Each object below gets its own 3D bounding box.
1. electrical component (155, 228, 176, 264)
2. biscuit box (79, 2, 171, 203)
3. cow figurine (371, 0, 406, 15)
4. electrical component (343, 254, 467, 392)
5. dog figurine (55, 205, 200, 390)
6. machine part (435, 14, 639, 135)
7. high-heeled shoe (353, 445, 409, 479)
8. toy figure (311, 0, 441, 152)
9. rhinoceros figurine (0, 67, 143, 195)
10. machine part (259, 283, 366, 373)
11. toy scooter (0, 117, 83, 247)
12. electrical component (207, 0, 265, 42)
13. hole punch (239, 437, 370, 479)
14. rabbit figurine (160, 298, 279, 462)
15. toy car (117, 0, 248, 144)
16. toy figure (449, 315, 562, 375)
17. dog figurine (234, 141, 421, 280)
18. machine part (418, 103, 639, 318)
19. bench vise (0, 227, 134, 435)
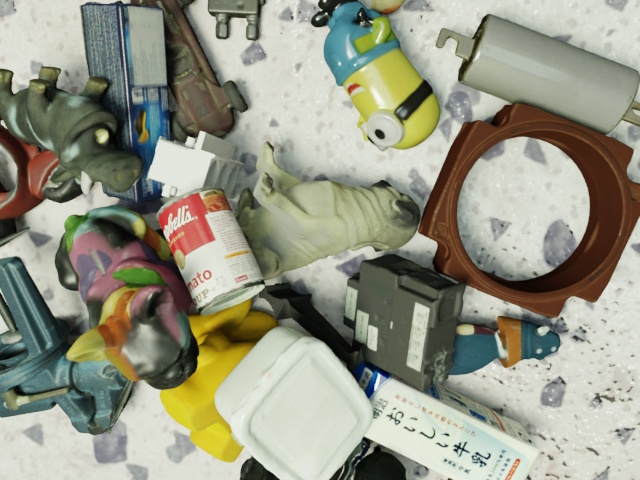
[{"bbox_3d":[-0.190,0.025,0.630,0.119,0.048,0.074,23,96,1],"label":"electrical component"},{"bbox_3d":[-0.203,-0.143,0.576,0.063,0.059,0.202,14,113,28],"label":"biscuit box"},{"bbox_3d":[0.066,-0.340,0.561,0.127,0.085,0.194,1,109,14],"label":"cow figurine"},{"bbox_3d":[0.085,0.080,0.585,0.058,0.134,0.114,-7,112,-41],"label":"electrical component"},{"bbox_3d":[-0.182,0.046,0.495,0.108,0.219,0.191,-37,95,-10],"label":"dog figurine"},{"bbox_3d":[0.241,-0.176,0.576,0.243,0.079,0.079,21,96,1],"label":"machine part"},{"bbox_3d":[0.059,0.351,0.602,0.086,0.145,0.248,4,94,3],"label":"high-heeled shoe"},{"bbox_3d":[0.062,-0.181,0.581,0.089,0.082,0.180,-27,93,8],"label":"toy figure"},{"bbox_3d":[-0.255,-0.109,0.539,0.191,0.073,0.112,28,119,26],"label":"rhinoceros figurine"},{"bbox_3d":[-0.008,0.092,0.597,0.139,0.084,0.039,39,95,21],"label":"machine part"},{"bbox_3d":[-0.372,-0.073,0.617,0.184,0.075,0.135,-32,93,2],"label":"toy scooter"},{"bbox_3d":[-0.094,-0.274,0.609,0.063,0.021,0.094,2,95,2],"label":"electrical component"},{"bbox_3d":[-0.015,0.261,0.637,0.116,0.092,0.142,33,101,28],"label":"hole punch"},{"bbox_3d":[-0.121,0.126,0.595,0.162,0.173,0.121,-52,134,-18],"label":"rabbit figurine"},{"bbox_3d":[-0.159,-0.207,0.605,0.089,0.053,0.202,-25,95,8],"label":"toy car"},{"bbox_3d":[0.195,0.119,0.617,0.155,0.064,0.058,-8,58,-1],"label":"toy figure"},{"bbox_3d":[0.000,-0.001,0.603,0.190,0.121,0.172,20,131,-17],"label":"dog figurine"},{"bbox_3d":[0.226,-0.031,0.587,0.201,0.087,0.201,22,95,1],"label":"machine part"},{"bbox_3d":[-0.314,0.112,0.601,0.224,0.129,0.240,-7,113,19],"label":"bench vise"}]
